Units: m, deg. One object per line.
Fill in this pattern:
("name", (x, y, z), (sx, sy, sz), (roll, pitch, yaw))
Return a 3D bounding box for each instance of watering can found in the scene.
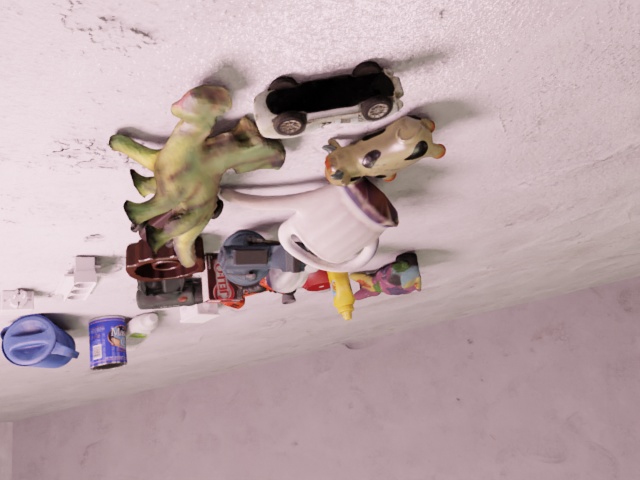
("watering can", (0.003, -0.049, 0.975), (0.222, 0.106, 0.343), (-38, 128, 23))

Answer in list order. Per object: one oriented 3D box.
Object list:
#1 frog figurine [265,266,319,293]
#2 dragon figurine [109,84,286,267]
("frog figurine", (-0.054, 0.068, 1.268), (0.159, 0.126, 0.134), (-2, 140, 4))
("dragon figurine", (-0.163, -0.087, 0.789), (0.243, 0.124, 0.402), (-20, 154, -5))
